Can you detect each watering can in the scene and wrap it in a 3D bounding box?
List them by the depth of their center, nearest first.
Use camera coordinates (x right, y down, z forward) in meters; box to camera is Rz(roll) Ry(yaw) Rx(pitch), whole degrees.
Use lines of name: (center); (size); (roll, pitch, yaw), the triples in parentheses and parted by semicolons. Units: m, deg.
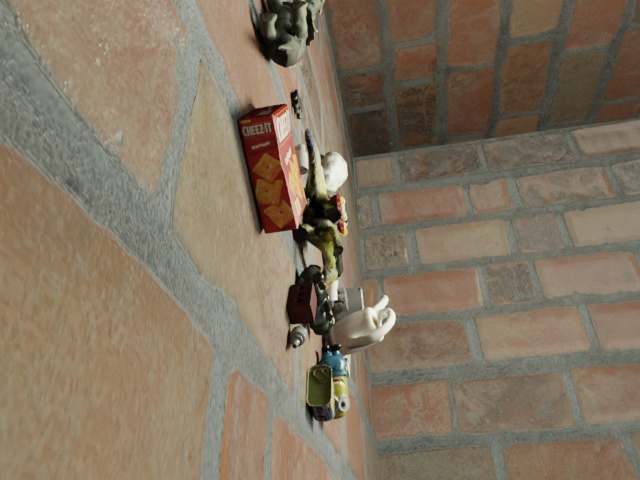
watering can: (0.124, 0.259, 1.556); (0.104, 0.223, 0.350); (64, 10, -4)

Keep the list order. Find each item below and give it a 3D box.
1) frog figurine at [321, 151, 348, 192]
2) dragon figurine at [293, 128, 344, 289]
frog figurine: (0.042, -0.234, 1.787); (0.161, 0.122, 0.136); (-111, -149, -74)
dragon figurine: (0.004, -0.068, 1.353); (0.242, 0.122, 0.412); (34, 54, -82)
